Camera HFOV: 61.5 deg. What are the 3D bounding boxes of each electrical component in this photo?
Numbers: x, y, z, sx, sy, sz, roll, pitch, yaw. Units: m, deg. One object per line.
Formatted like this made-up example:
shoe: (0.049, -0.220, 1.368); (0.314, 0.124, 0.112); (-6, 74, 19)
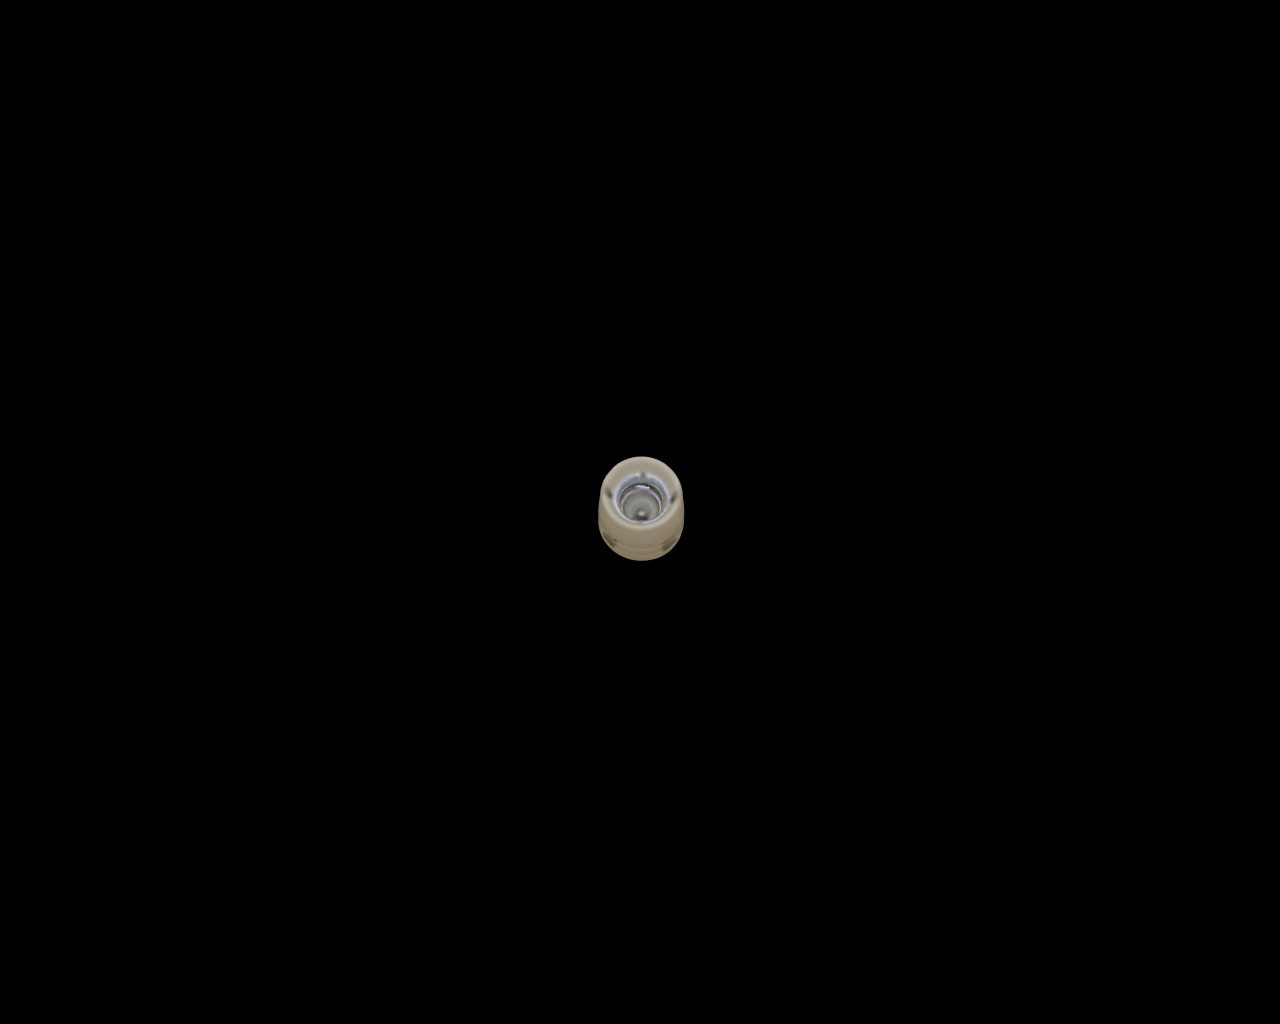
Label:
electrical component: (0.001, -0.003, 0.650); (0.055, 0.055, 0.047); (0, -23, 0)
